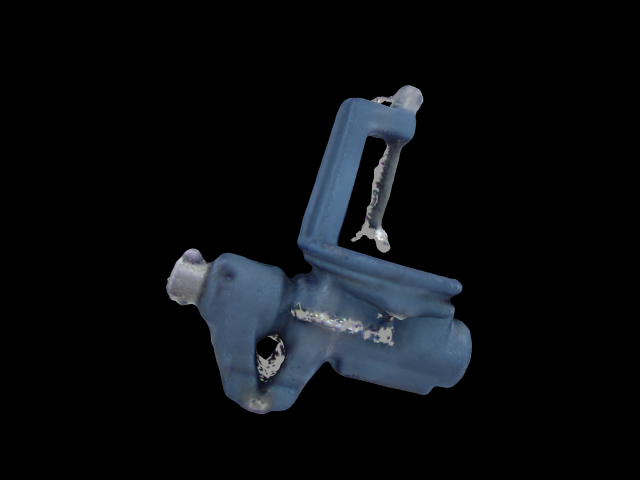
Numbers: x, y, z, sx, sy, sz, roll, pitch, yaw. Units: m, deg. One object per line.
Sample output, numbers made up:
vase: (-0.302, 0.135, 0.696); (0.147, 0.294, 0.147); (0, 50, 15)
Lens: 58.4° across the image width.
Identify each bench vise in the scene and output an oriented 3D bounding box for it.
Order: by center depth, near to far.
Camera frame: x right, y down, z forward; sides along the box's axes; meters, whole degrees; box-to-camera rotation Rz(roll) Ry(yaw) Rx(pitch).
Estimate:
bench vise: (0.009, 0.002, 0.389); (0.208, 0.220, 0.121); (-2, 4, -29)
